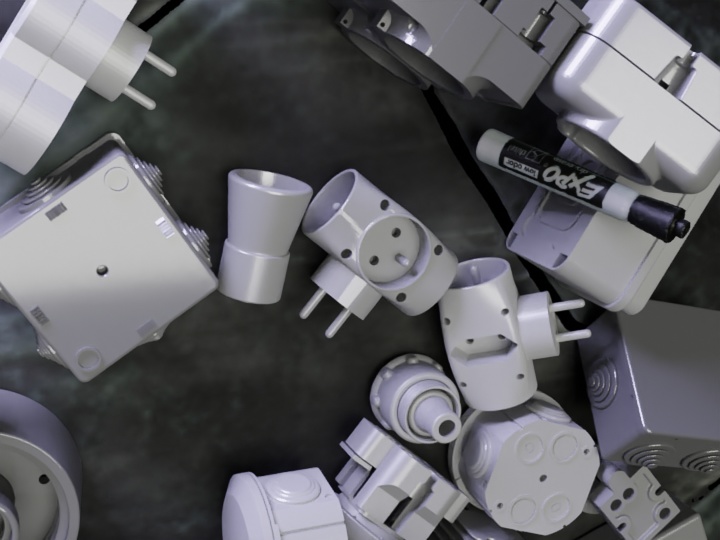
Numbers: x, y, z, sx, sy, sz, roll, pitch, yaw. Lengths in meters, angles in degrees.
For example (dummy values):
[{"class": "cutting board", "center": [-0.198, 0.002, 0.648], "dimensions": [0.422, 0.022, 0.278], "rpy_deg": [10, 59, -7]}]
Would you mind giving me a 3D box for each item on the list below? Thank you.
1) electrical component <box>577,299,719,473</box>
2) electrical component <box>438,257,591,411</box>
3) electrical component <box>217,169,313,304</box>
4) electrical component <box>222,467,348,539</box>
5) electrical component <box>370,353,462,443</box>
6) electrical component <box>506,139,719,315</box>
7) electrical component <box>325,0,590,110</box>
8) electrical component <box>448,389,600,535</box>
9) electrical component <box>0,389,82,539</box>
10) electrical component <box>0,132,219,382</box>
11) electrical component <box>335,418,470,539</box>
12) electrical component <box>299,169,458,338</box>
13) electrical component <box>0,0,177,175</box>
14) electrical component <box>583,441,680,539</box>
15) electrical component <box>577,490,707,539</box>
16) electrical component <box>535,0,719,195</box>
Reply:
[{"class": "electrical component", "center": [0.181, 0.069, 0.634], "dimensions": [0.100, 0.099, 0.048], "rpy_deg": [9, 145, -21]}, {"class": "electrical component", "center": [0.089, 0.033, 0.608], "dimensions": [0.079, 0.043, 0.077], "rpy_deg": [-10, 110, 16]}, {"class": "electrical component", "center": [-0.052, -0.015, 0.558], "dimensions": [0.044, 0.044, 0.065], "rpy_deg": [7, 106, -21]}, {"class": "electrical component", "center": [-0.042, 0.147, 0.583], "dimensions": [0.051, 0.080, 0.080], "rpy_deg": [-5, 106, -22]}, {"class": "electrical component", "center": [0.036, 0.077, 0.600], "dimensions": [0.048, 0.062, 0.048], "rpy_deg": [-5, 105, -18]}, {"class": "electrical component", "center": [0.144, -0.039, 0.599], "dimensions": [0.057, 0.078, 0.113], "rpy_deg": [30, 93, -20]}, {"class": "electrical component", "center": [0.001, -0.151, 0.505], "dimensions": [0.186, 0.105, 0.060], "rpy_deg": [34, 91, -23]}, {"class": "electrical component", "center": [0.097, 0.113, 0.637], "dimensions": [0.080, 0.051, 0.080], "rpy_deg": [-5, 105, -18]}, {"class": "electrical component", "center": [-0.191, 0.119, 0.534], "dimensions": [0.108, 0.060, 0.108], "rpy_deg": [-5, 105, -18]}, {"class": "electrical component", "center": [-0.129, -0.005, 0.529], "dimensions": [0.100, 0.048, 0.099], "rpy_deg": [-36, 113, -6]}, {"class": "electrical component", "center": [0.015, 0.129, 0.610], "dimensions": [0.078, 0.058, 0.057], "rpy_deg": [39, 86, -22]}, {"class": "electrical component", "center": [0.000, 0.000, 0.577], "dimensions": [0.077, 0.044, 0.079], "rpy_deg": [39, 90, -24]}, {"class": "electrical component", "center": [-0.123, -0.104, 0.503], "dimensions": [0.074, 0.052, 0.138], "rpy_deg": [32, 92, -24]}, {"class": "electrical component", "center": [0.157, 0.135, 0.661], "dimensions": [0.048, 0.055, 0.066], "rpy_deg": [-42, 113, -5]}, {"class": "electrical component", "center": [0.185, 0.190, 0.674], "dimensions": [0.083, 0.076, 0.047], "rpy_deg": [-26, 111, -11]}, {"class": "electrical component", "center": [0.136, -0.081, 0.522], "dimensions": [0.095, 0.053, 0.059], "rpy_deg": [35, 92, -8]}]
